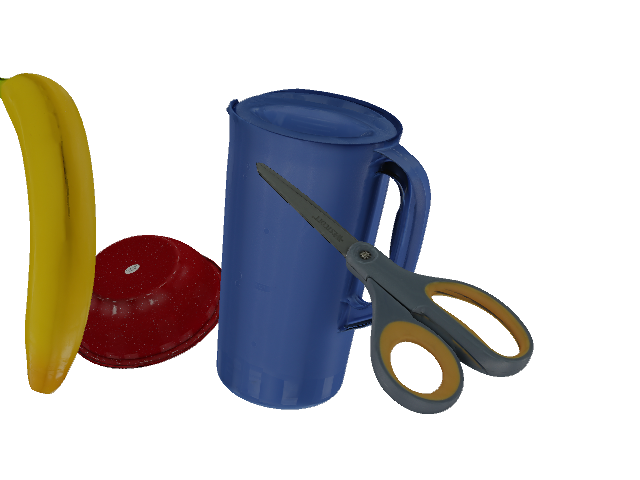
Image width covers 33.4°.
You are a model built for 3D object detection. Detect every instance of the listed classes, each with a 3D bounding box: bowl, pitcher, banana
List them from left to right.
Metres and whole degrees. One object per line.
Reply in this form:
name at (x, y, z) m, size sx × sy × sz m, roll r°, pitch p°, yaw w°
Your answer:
banana at (-0.151, -0.017, 0.597) m, size 0.037 × 0.198 × 0.070 m, roll 2°, pitch -23°, yaw -36°
bowl at (-0.171, 0.045, 1.012) m, size 0.162 × 0.055 × 0.162 m, roll -8°, pitch 41°, yaw 7°
pitcher at (-0.010, 0.012, 0.845) m, size 0.145 × 0.243 × 0.149 m, roll 3°, pitch 24°, yaw -12°

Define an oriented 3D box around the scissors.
scissors at (0.020, 0.027, 0.595) m, size 0.202 × 0.016 × 0.096 m, roll 29°, pitch 52°, yaw 18°
